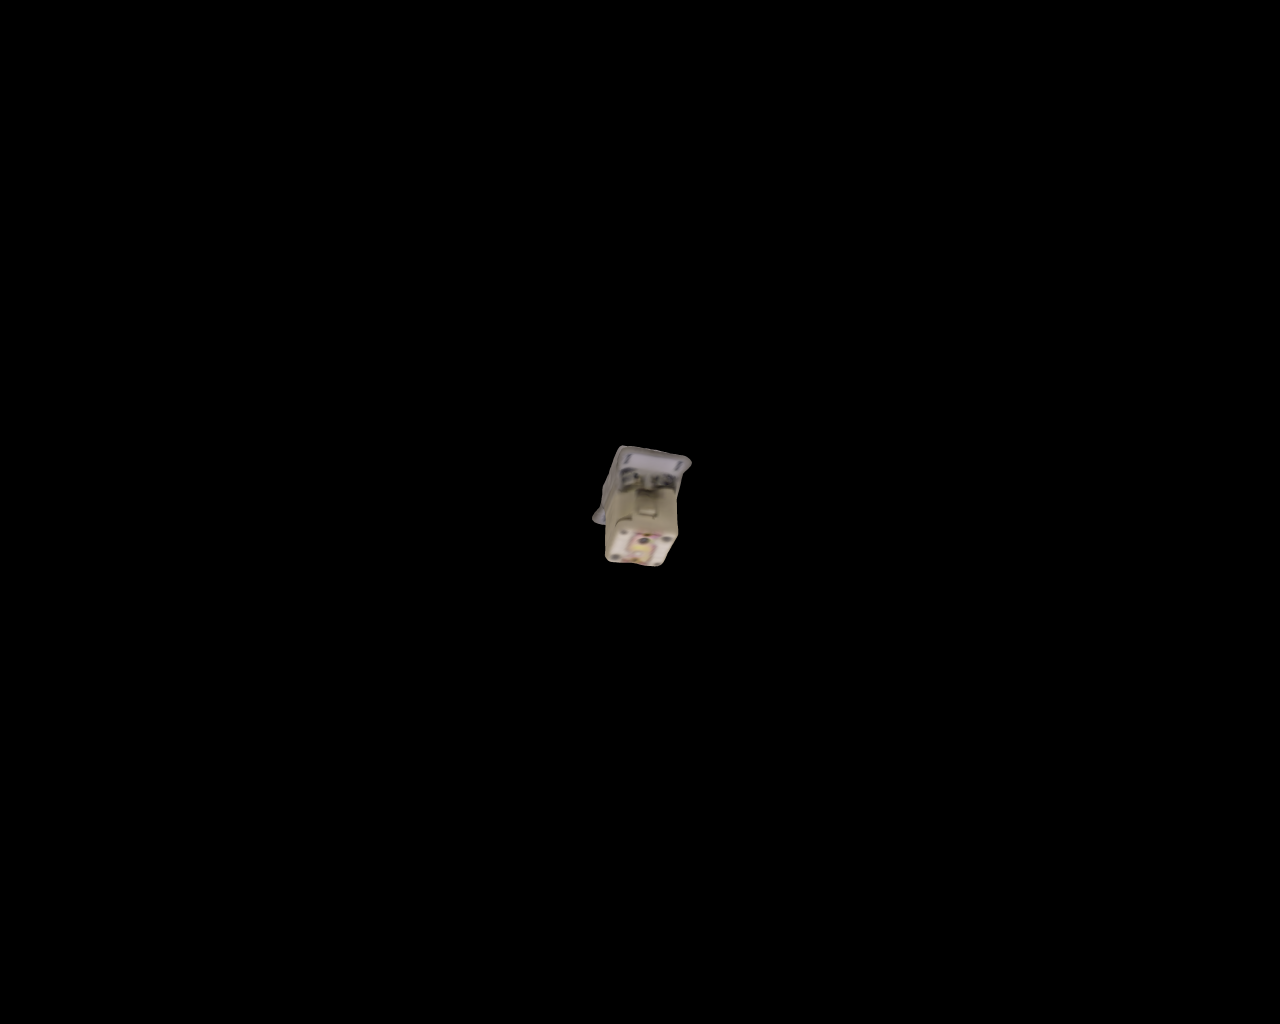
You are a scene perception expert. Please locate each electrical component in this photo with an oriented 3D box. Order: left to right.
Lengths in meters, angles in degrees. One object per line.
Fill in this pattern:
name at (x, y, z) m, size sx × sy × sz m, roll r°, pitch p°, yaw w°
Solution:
electrical component at (0.001, -0.003, 0.650) m, size 0.042 × 0.064 × 0.080 m, roll 8°, pitch -35°, yaw -11°
